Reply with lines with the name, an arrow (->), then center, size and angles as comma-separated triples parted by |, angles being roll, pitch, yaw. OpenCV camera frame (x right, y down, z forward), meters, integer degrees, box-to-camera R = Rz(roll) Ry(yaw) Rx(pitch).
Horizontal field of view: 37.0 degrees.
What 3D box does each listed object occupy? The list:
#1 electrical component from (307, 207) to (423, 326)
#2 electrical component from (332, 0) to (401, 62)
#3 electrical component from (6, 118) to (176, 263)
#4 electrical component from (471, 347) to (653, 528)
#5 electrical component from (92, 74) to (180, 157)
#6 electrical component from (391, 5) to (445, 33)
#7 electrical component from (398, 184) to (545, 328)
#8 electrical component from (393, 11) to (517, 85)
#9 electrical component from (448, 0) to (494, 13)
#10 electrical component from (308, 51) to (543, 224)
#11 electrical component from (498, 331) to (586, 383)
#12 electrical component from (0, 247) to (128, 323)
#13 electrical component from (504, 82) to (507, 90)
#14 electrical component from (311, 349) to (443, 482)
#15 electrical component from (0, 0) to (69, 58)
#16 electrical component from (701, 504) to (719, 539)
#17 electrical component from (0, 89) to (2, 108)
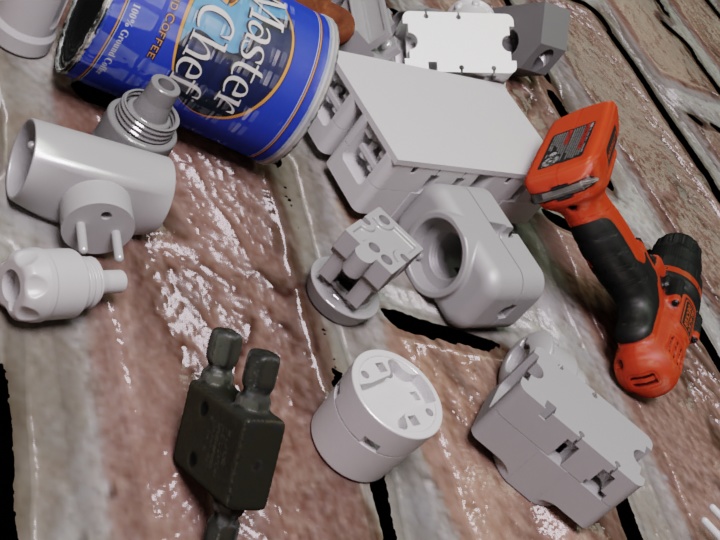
electrical component -> 0.000, 0.000, 0.635 | 0.048, 0.055, 0.066 | 44, 34, 6
electrical component -> -0.008, -0.185, 0.833 | 0.063, 0.079, 0.121 | 43, 26, -37
electrical component -> -0.137, -0.035, 0.555 | 0.077, 0.043, 0.079 | 14, 41, -33
electrical component -> 0.116, 0.100, 0.630 | 0.089, 0.055, 0.050 | 40, 33, 0
electrical component -> -0.123, -0.082, 0.606 | 0.043, 0.062, 0.043 | 26, 36, -21
electrical component -> 0.059, -0.207, 0.939 | 0.077, 0.044, 0.079 | 2, 33, -30
electrical component -> 0.069, -0.010, 0.714 | 0.059, 0.053, 0.095 | 1, 50, -43
electrical component -> 0.073, -0.172, 0.864 | 0.089, 0.055, 0.050 | -1, 80, -10
electrical component -> 0.101, -0.217, 0.996 | 0.048, 0.048, 0.062 | 28, 42, -17
electrical component -> 0.053, -0.090, 0.786 | 0.186, 0.060, 0.105 | 1, 49, -43
electrical component -> 0.122, 0.072, 0.682 | 0.062, 0.048, 0.048 | 35, 33, -18
electrical component -> -0.139, 0.006, 0.513 | 0.061, 0.035, 0.035 | -2, 52, -49
electrical component -> 0.091, -0.158, 0.917 | 0.062, 0.043, 0.043 | 24, 37, -19
electrical component -> 0.007, 0.077, 0.560 | 0.055, 0.047, 0.055 | 25, 36, -20
electrical component -> -0.195, -0.155, 0.636 | 0.040, 0.046, 0.040 | 25, 36, -20
electrical component -> 0.240, 0.177, 0.664 | 0.073, 0.052, 0.138 | 47, 34, 12
electrical component -> -0.228, -0.082, 0.498 | 0.099, 0.064, 0.099 | 35, 35, -29
